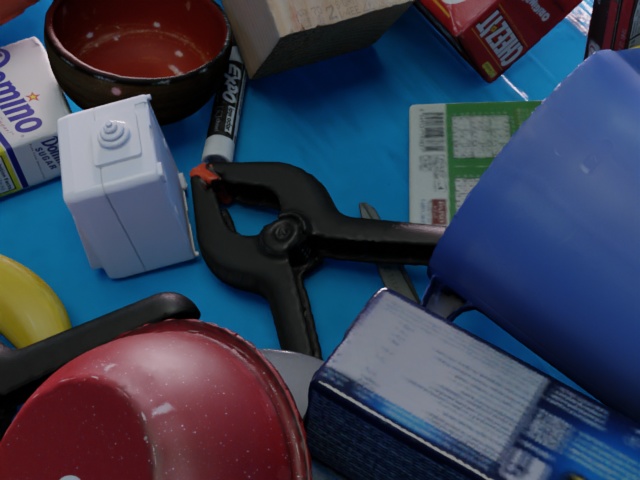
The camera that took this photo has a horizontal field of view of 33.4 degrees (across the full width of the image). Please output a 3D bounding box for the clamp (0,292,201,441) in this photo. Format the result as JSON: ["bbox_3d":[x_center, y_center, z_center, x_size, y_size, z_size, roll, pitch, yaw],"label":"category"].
[{"bbox_3d":[-0.170,0.098,0.530,0.210,0.036,0.164,4,73,18],"label":"clamp"}]

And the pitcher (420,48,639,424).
[{"bbox_3d":[0.169,0.045,0.468,0.243,0.149,0.144,41,44,14],"label":"pitcher"}]

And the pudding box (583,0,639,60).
[{"bbox_3d":[0.215,-0.145,0.637,0.113,0.090,0.039,-25,57,-12],"label":"pudding box"}]

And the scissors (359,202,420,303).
[{"bbox_3d":[0.073,0.055,0.554,0.096,0.016,0.201,-6,54,5],"label":"scissors"}]

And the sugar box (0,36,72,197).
[{"bbox_3d":[-0.240,-0.058,0.656,0.176,0.048,0.093,-24,55,-9],"label":"sugar box"}]

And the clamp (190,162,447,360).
[{"bbox_3d":[-0.004,0.001,0.585,0.120,0.039,0.172,-35,56,-12],"label":"clamp"}]

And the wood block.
[{"bbox_3d":[-0.028,-0.216,0.653,0.090,0.091,0.206,-19,87,-16],"label":"wood block"}]

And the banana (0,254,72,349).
[{"bbox_3d":[-0.209,0.031,0.593,0.198,0.037,0.069,20,59,19],"label":"banana"}]

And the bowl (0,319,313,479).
[{"bbox_3d":[-0.084,0.105,0.431,0.162,0.055,0.162,-12,67,30],"label":"bowl"}]

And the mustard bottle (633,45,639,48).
[{"bbox_3d":[0.202,-0.072,0.587,0.191,0.058,0.096,-26,54,-14],"label":"mustard bottle"}]

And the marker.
[{"bbox_3d":[-0.057,-0.095,0.677,0.020,0.020,0.121,1,55,7],"label":"marker"}]

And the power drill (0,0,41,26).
[{"bbox_3d":[-0.236,-0.185,0.711,0.185,0.057,0.187,-22,40,16],"label":"power drill"}]

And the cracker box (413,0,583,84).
[{"bbox_3d":[0.132,-0.231,0.671,0.214,0.072,0.164,-41,56,9],"label":"cracker box"}]
